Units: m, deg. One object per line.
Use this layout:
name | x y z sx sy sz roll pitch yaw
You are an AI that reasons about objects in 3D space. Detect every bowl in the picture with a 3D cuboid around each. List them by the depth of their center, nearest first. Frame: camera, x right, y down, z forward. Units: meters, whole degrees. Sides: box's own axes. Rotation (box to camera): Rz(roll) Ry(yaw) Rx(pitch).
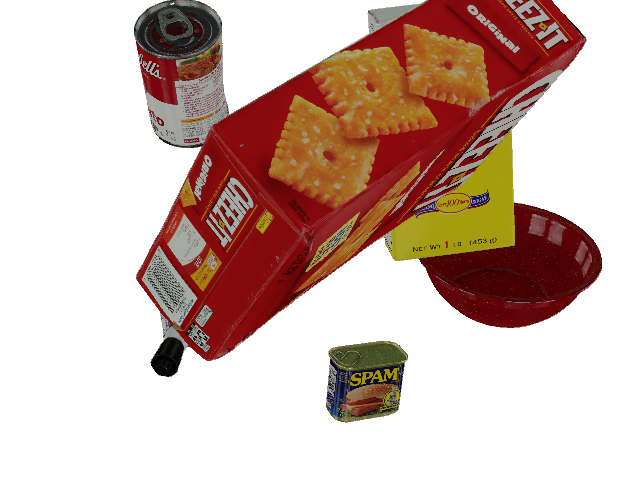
bowl | 0.160 0.028 0.933 0.162 0.055 0.162 2 33 -1

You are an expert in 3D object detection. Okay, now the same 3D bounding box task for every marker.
marker | -0.096 0.056 0.758 0.020 0.020 0.121 0 30 11

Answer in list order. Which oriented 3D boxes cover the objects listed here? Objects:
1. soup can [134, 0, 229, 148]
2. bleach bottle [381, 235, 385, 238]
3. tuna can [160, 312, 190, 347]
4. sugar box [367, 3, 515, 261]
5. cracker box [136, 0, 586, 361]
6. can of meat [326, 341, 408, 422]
soup can | -0.109 -0.133 0.859 0.068 0.068 0.102 0 -38 0
bleach bottle | 0.043 -0.041 1.168 0.250 0.068 0.103 -20 43 -23
tuna can | -0.111 0.071 1.028 0.086 0.034 0.086 -6 18 2
sugar box | 0.087 -0.078 0.757 0.093 0.176 0.048 -8 22 -4
cracker box | 0.020 -0.040 0.561 0.213 0.072 0.164 -34 -10 -32
can of meat | 0.059 0.185 1.397 0.102 0.084 0.057 -5 25 -23
